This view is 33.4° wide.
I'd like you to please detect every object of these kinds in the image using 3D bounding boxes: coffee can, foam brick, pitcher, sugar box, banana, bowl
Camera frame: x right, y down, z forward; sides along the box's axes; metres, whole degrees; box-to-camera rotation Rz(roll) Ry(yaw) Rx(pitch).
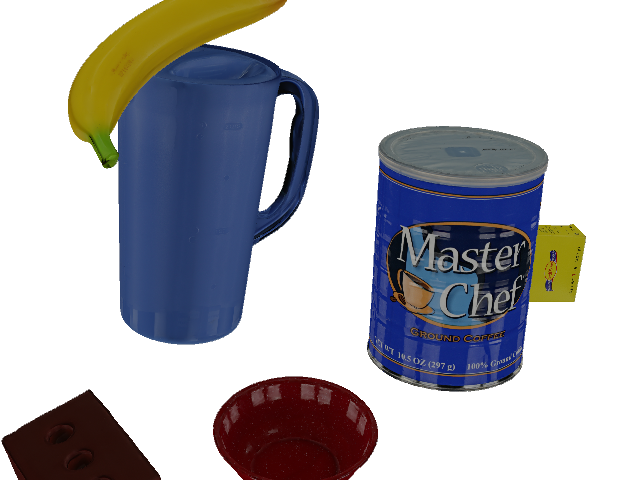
[{"bbox_3d":[0.084,0.009,0.673,0.103,0.140,0.103,2,22,-1],"label":"coffee can"},{"bbox_3d":[-0.114,0.124,0.528,0.052,0.051,0.078,-28,42,-25],"label":"foam brick"},{"bbox_3d":[-0.100,-0.040,0.907,0.149,0.243,0.144,16,25,19],"label":"pitcher"},{"bbox_3d":[0.230,0.028,1.312,0.176,0.093,0.048,-1,22,-11],"label":"sugar box"},{"bbox_3d":[-0.100,-0.119,0.684,0.069,0.197,0.037,33,-33,9],"label":"banana"},{"bbox_3d":[-0.024,0.205,1.055,0.162,0.055,0.162,1,31,-1],"label":"bowl"}]
